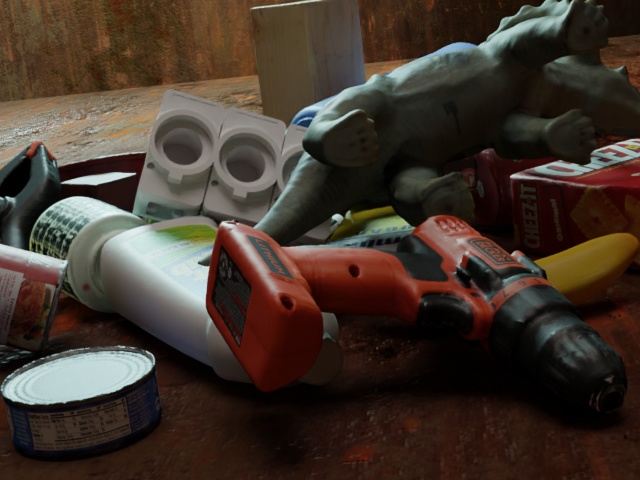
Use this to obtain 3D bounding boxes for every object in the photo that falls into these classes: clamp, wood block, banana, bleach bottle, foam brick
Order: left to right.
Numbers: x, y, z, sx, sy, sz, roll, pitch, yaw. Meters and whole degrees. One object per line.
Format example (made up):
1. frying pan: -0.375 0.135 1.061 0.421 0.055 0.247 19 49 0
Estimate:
1. clamp: -0.286 -0.014 0.941 0.120 0.039 0.171 -3 49 17
2. foam brick: -0.198 -0.019 0.979 0.053 0.078 0.051 4 15 36
3. bleach bottle: -0.057 0.042 0.701 0.102 0.068 0.251 -14 18 -29
4. wood block: -0.006 -0.166 1.212 0.091 0.206 0.090 7 19 45
5. banana: 0.111 0.026 0.692 0.198 0.069 0.037 -1 -31 3

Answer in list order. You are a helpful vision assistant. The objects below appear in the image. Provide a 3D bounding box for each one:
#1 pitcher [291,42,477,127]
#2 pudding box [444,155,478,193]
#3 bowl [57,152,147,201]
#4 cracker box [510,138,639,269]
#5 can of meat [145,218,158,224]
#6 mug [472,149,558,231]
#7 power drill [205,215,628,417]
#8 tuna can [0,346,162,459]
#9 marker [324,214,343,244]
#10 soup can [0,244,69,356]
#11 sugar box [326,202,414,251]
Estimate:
1. pitcher: 0.093 -0.120 1.133 0.242 0.145 0.149 -25 -22 -37
2. pudding box: 0.068 -0.055 0.905 0.113 0.039 0.090 -1 4 -9
3. bowl: -0.226 -0.042 1.076 0.162 0.055 0.162 -13 -3 -1
4. cracker box: 0.277 -0.030 0.807 0.163 0.072 0.214 -16 15 -32
5. can of meat: -0.111 -0.020 0.988 0.102 0.057 0.084 -8 16 -4
6. mug: 0.169 -0.052 0.941 0.081 0.093 0.117 -17 -14 -19
7. power drill: 0.045 0.040 0.566 0.187 0.057 0.185 2 22 -27
8. tuna can: -0.132 0.090 0.597 0.086 0.034 0.086 -6 14 1
9. marker: -0.006 0.001 0.927 0.020 0.020 0.121 -1 15 22
10. soup can: -0.229 0.034 0.724 0.102 0.068 0.068 15 10 -12
11. sugar box: 0.058 0.005 0.819 0.093 0.048 0.176 -3 12 11
